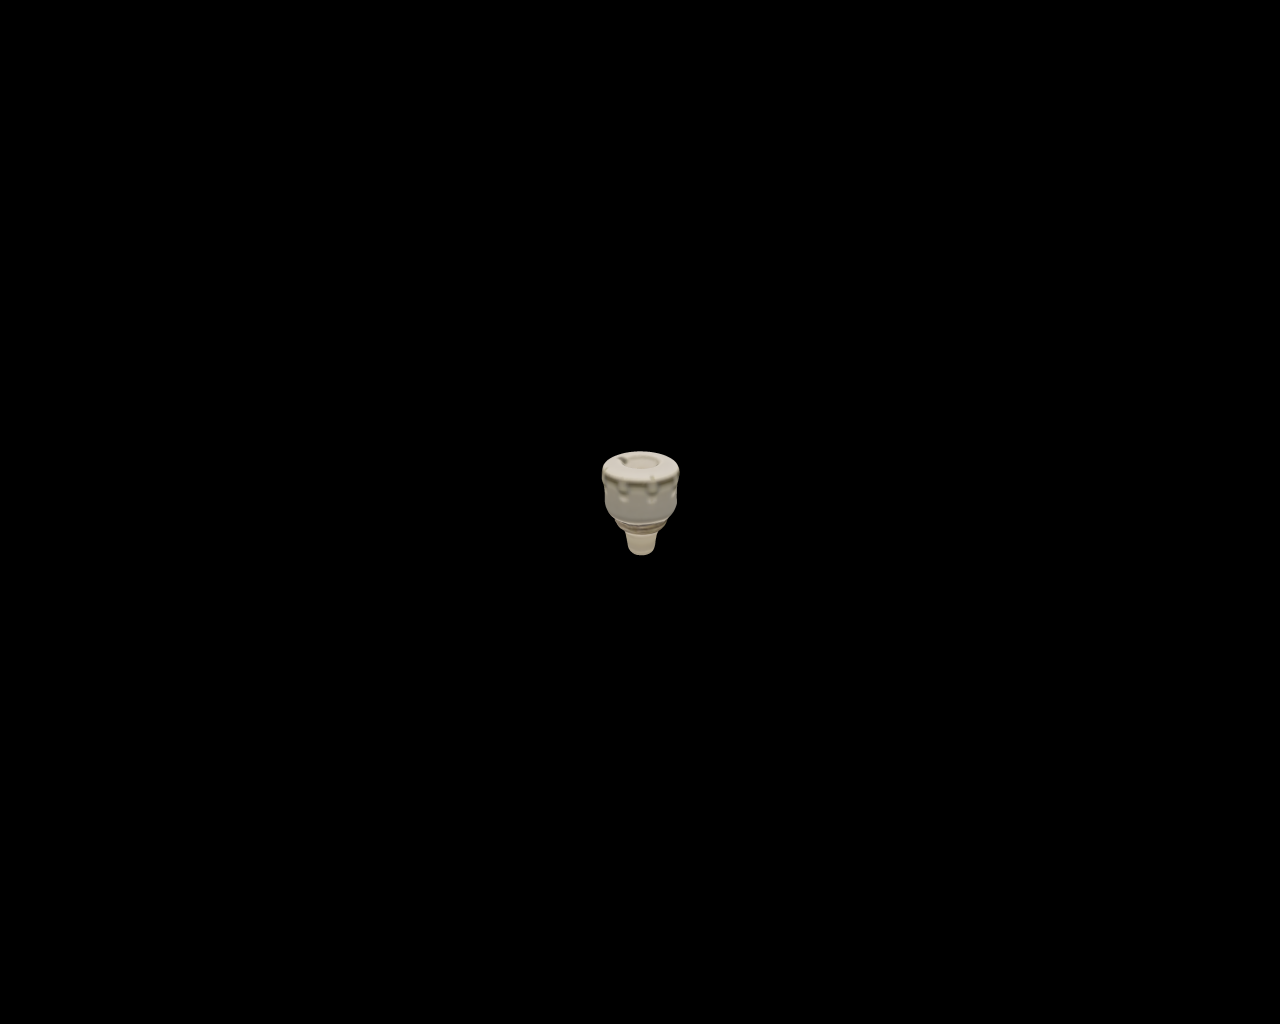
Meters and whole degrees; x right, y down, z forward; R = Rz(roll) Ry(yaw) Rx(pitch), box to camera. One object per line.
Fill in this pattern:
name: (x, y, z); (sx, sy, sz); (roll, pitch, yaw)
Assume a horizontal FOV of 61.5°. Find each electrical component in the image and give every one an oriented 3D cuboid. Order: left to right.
electrical component: (0.001, -0.003, 0.650); (0.048, 0.062, 0.048); (0, 24, 0)
